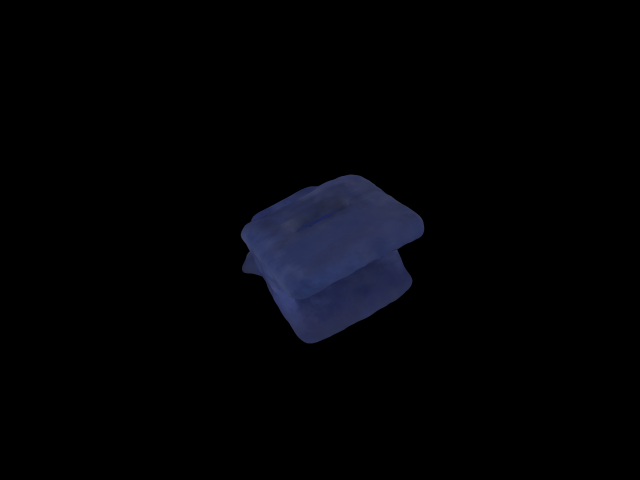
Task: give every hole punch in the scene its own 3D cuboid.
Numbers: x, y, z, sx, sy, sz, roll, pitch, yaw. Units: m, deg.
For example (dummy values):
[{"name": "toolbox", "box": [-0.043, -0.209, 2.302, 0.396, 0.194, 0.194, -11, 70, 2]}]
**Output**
[{"name": "hole punch", "box": [0.004, 0.001, 0.400, 0.109, 0.091, 0.101, -28, 62, -16]}]
